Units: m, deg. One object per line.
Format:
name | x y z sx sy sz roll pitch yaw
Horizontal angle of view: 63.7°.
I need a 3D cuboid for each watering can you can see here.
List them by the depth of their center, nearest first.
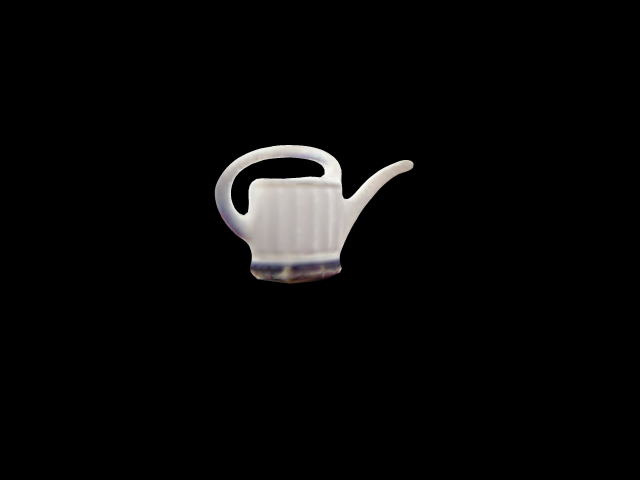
watering can | 0.003 -0.043 0.850 0.348 0.224 0.104 -2 3 -19
